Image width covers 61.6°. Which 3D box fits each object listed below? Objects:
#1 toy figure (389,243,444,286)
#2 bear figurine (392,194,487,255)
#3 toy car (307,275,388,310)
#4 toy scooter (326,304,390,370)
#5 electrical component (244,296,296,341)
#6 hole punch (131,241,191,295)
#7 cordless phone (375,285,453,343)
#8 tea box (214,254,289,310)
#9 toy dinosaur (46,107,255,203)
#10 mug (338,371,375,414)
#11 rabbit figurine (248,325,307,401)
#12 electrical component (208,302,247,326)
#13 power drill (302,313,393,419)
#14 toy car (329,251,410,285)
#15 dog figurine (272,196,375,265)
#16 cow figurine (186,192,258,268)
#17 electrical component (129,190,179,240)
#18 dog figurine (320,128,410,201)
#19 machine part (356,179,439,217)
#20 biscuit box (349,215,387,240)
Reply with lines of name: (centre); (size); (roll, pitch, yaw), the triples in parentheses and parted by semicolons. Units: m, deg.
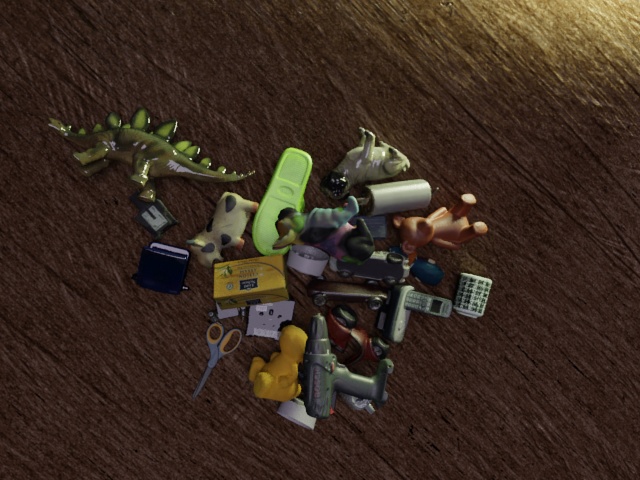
toy figure: (0.243, 0.062, 1.378); (0.154, 0.058, 0.064); (34, 80, -1)
bear figurine: (0.291, -0.036, 1.336); (0.196, 0.132, 0.120); (-2, 65, -26)
toy car: (0.067, 0.133, 1.338); (0.202, 0.089, 0.053); (5, 120, -7)
toy scooter: (0.071, 0.258, 1.344); (0.184, 0.075, 0.135); (41, 114, 9)
electrical component: (-0.121, 0.178, 1.329); (0.115, 0.058, 0.134); (12, 88, -9)
hole punch: (-0.375, 0.070, 1.283); (0.142, 0.092, 0.115); (14, 92, -11)
cordless phone: (0.245, 0.196, 1.369); (0.184, 0.089, 0.146); (15, 87, -18)
tea box: (-0.163, 0.099, 1.276); (0.170, 0.068, 0.098); (-10, 54, 1)
toy dinosaur: (-0.395, -0.196, 1.251); (0.471, 0.105, 0.198); (22, 67, -8)
mug: (0.096, 0.388, 1.331); (0.081, 0.107, 0.109); (-33, 92, -5)
rabbit figurine: (-0.071, 0.289, 1.270); (0.162, 0.122, 0.173); (19, 93, -12)
electrical component: (-0.225, 0.168, 1.321); (0.102, 0.045, 0.078); (-5, 92, -8)
power drill: (0.060, 0.295, 1.230); (0.207, 0.086, 0.232); (12, 83, -19)
toy car: (0.124, 0.061, 1.346); (0.202, 0.056, 0.073); (9, 112, 2)
dog figurine: (-0.003, -0.004, 1.258); (0.219, 0.108, 0.191); (-23, 88, -6)
cow figurine: (-0.243, -0.023, 1.302); (0.127, 0.085, 0.195); (23, 89, -13)
electrical component: (-0.409, -0.063, 1.298); (0.075, 0.048, 0.119); (-45, 94, -6)
dog figurine: (0.113, -0.162, 1.352); (0.172, 0.121, 0.190); (31, 100, -4)
machine part: (0.188, -0.106, 1.342); (0.243, 0.079, 0.079); (-10, 91, -24)
biscuit box: (0.067, -0.029, 1.353); (0.203, 0.059, 0.062); (-1, 88, -7)
